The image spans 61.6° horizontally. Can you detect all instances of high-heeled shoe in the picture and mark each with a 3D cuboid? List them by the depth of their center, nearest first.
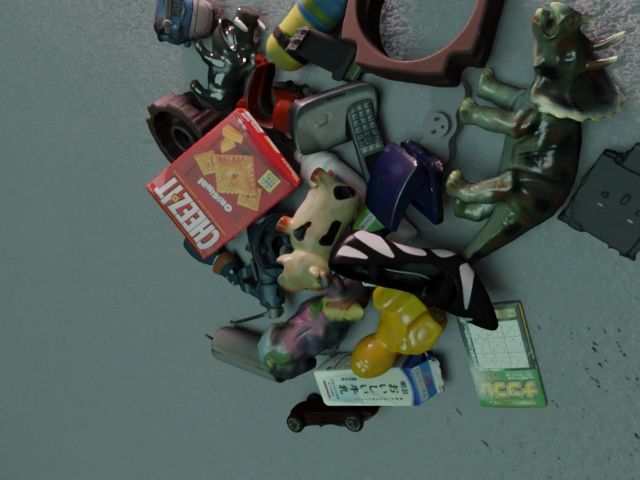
[{"bbox_3d":[0.133,0.067,0.774,0.249,0.145,0.086,43,144,18],"label":"high-heeled shoe"}]

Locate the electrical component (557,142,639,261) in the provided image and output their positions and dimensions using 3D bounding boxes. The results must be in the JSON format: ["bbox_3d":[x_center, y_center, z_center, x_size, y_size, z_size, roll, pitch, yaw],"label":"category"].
[{"bbox_3d":[0.399,-0.057,0.703,0.115,0.058,0.134,33,120,18],"label":"electrical component"}]

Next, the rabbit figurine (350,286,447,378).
[{"bbox_3d":[0.117,0.153,0.887,0.122,0.162,0.173,41,101,13],"label":"rabbit figurine"}]

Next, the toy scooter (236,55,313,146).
[{"bbox_3d":[-0.073,-0.243,0.928,0.184,0.075,0.135,22,123,28],"label":"toy scooter"}]

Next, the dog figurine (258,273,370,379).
[{"bbox_3d":[-0.004,0.146,0.946,0.108,0.191,0.219,54,146,14],"label":"dog figurine"}]

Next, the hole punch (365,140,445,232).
[{"bbox_3d":[0.122,-0.082,0.807,0.092,0.142,0.115,-13,119,-9],"label":"hole punch"}]

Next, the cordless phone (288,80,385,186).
[{"bbox_3d":[0.037,-0.147,0.856,0.184,0.147,0.089,70,163,-10],"label":"cordless phone"}]

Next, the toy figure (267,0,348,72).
[{"bbox_3d":[-0.016,-0.348,0.852,0.180,0.089,0.082,-38,76,37],"label":"toy figure"}]

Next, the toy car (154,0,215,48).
[{"bbox_3d":[-0.240,-0.405,0.963,0.103,0.162,0.109,5,105,-16],"label":"toy car"}]

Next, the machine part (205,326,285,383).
[{"bbox_3d":[-0.141,0.237,1.125,0.244,0.079,0.079,11,111,29],"label":"machine part"}]

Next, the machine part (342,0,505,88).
[{"bbox_3d":[0.143,-0.321,0.739,0.202,0.087,0.200,18,100,29],"label":"machine part"}]

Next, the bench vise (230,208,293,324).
[{"bbox_3d":[-0.067,0.048,0.982,0.241,0.129,0.223,4,92,47],"label":"bench vise"}]

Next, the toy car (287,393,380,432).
[{"bbox_3d":[0.028,0.337,1.043,0.202,0.089,0.053,-13,97,33],"label":"toy car"}]

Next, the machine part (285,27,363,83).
[{"bbox_3d":[0.017,-0.290,0.833,0.084,0.139,0.039,-58,36,35],"label":"machine part"}]

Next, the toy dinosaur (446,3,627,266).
[{"bbox_3d":[0.283,-0.105,0.731,0.192,0.131,0.404,17,120,28],"label":"toy dinosaur"}]

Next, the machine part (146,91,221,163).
[{"bbox_3d":[-0.252,-0.199,1.032,0.180,0.056,0.179,27,144,22],"label":"machine part"}]

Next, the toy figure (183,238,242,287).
[{"bbox_3d":[-0.216,0.037,1.120,0.155,0.064,0.058,35,83,13],"label":"toy figure"}]

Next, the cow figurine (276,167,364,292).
[{"bbox_3d":[-0.002,-0.003,0.850,0.127,0.085,0.195,33,88,18],"label":"cow figurine"}]

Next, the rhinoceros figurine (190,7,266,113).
[{"bbox_3d":[-0.163,-0.323,0.963,0.112,0.073,0.190,36,121,20],"label":"rhinoceros figurine"}]

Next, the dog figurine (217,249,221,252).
[{"bbox_3d":[-0.174,-0.081,1.049,0.190,0.172,0.121,-44,105,-1],"label":"dog figurine"}]
